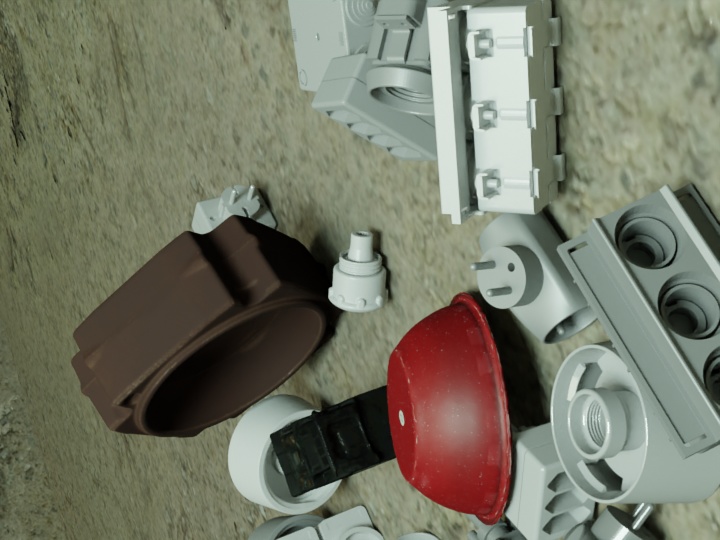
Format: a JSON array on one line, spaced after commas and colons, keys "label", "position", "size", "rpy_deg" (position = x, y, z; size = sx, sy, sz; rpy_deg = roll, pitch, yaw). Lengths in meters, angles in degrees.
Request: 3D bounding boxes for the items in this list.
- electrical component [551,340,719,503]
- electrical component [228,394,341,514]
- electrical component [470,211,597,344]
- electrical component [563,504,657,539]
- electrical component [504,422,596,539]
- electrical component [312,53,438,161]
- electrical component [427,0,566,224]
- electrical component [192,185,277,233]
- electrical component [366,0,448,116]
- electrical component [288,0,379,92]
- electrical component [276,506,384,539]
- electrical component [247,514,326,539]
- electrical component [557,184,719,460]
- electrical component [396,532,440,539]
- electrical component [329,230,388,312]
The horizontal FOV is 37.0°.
[{"label": "electrical component", "position": [0.157, 0.088, 0.620], "size": [0.099, 0.064, 0.099], "rpy_deg": [179, 90, -66]}, {"label": "electrical component", "position": [-0.061, 0.175, 1.005], "size": [0.060, 0.108, 0.108], "rpy_deg": [11, 114, 54]}, {"label": "electrical component", "position": [0.097, 0.003, 0.643], "size": [0.043, 0.079, 0.077], "rpy_deg": [-50, 59, 38]}, {"label": "electrical component", "position": [0.152, 0.169, 0.648], "size": [0.044, 0.077, 0.079], "rpy_deg": [34, 100, 7]}, {"label": "electrical component", "position": [0.116, 0.128, 0.710], "size": [0.076, 0.047, 0.065], "rpy_deg": [45, 142, 52]}, {"label": "electrical component", "position": [0.024, -0.125, 0.725], "size": [0.047, 0.083, 0.075], "rpy_deg": [10, 75, 60]}, {"label": "electrical component", "position": [0.081, -0.095, 0.629], "size": [0.063, 0.079, 0.121], "rpy_deg": [6, 112, 30]}, {"label": "electrical component", "position": [-0.117, -0.054, 1.024], "size": [0.047, 0.066, 0.076], "rpy_deg": [60, 150, 25]}, {"label": "electrical component", "position": [0.036, -0.131, 0.667], "size": [0.058, 0.078, 0.057], "rpy_deg": [8, 80, 33]}, {"label": "electrical component", "position": [-0.011, -0.173, 0.781], "size": [0.100, 0.048, 0.099], "rpy_deg": [23, 125, 57]}, {"label": "electrical component", "position": [-0.010, 0.324, 0.985], "size": [0.186, 0.105, 0.060], "rpy_deg": [65, 151, 17]}, {"label": "electrical component", "position": [-0.058, 0.293, 1.061], "size": [0.060, 0.108, 0.108], "rpy_deg": [-35, 73, 55]}, {"label": "electrical component", "position": [0.163, 0.028, 0.547], "size": [0.063, 0.079, 0.121], "rpy_deg": [83, 161, -68]}, {"label": "electrical component", "position": [0.041, 0.262, 0.924], "size": [0.079, 0.043, 0.077], "rpy_deg": [27, 127, 55]}, {"label": "electrical component", "position": [0.000, 0.000, 0.861], "size": [0.048, 0.048, 0.062], "rpy_deg": [33, 126, 52]}]
